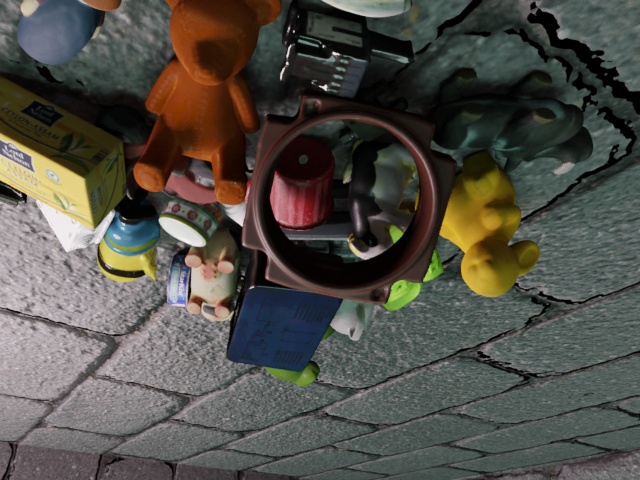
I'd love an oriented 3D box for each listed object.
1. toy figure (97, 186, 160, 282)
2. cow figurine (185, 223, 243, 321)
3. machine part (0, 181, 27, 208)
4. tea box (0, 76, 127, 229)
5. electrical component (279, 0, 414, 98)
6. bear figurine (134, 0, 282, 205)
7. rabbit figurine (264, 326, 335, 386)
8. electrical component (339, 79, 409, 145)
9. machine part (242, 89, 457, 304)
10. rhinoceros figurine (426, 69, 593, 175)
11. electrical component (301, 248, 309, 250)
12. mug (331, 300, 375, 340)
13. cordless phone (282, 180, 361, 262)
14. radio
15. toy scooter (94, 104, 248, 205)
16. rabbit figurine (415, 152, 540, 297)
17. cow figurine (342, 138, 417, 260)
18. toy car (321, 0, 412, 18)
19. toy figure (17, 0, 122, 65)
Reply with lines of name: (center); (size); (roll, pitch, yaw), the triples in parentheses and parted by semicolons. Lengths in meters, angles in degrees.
toy figure: (-0.276, -0.005, 0.772); (0.089, 0.082, 0.180); (6, 149, -15)
cow figurine: (-0.163, 0.057, 0.848); (0.086, 0.127, 0.194); (8, 132, -1)
machine part: (-0.406, -0.086, 0.689); (0.084, 0.039, 0.139); (32, 138, -32)
tea box: (-0.303, -0.096, 0.586); (0.170, 0.068, 0.098); (28, 145, 5)
electrical component: (0.024, -0.177, 0.507); (0.119, 0.075, 0.047); (7, 145, -15)
bear figurine: (-0.107, -0.141, 0.512); (0.120, 0.132, 0.195); (11, 148, -14)
rabbit figurine: (-0.046, 0.184, 1.067); (0.159, 0.121, 0.170); (28, 121, -26)
electrical component: (0.050, -0.142, 0.608); (0.094, 0.021, 0.063); (-26, 139, 36)
machine part: (0.027, -0.044, 0.564); (0.201, 0.087, 0.200); (13, 105, -2)
rhinoceros figurine: (0.212, -0.121, 0.592); (0.190, 0.073, 0.112); (6, 146, -8)
electrical component: (-0.041, 0.052, 0.881); (0.102, 0.045, 0.078); (5, 138, -6)
mug: (0.059, 0.111, 0.933); (0.081, 0.110, 0.107); (8, 133, -7)
cordless phone: (-0.002, -0.002, 0.776); (0.147, 0.089, 0.184); (0, 152, 0)
radio: (-0.057, 0.106, 0.784); (0.131, 0.073, 0.229); (10, 138, -12)
toy scooter: (-0.187, -0.085, 0.653); (0.184, 0.075, 0.135); (19, 144, -22)
rabbit figurine: (0.209, 0.002, 0.694); (0.122, 0.173, 0.162); (-26, 135, 28)
cow figurine: (0.067, -0.036, 0.650); (0.098, 0.167, 0.068); (13, 179, -7)
toy car: (-0.005, -0.233, 0.434); (0.202, 0.056, 0.073); (8, 146, -11)
toy figure: (-0.210, -0.214, 0.466); (0.154, 0.064, 0.057); (-30, 99, 32)
